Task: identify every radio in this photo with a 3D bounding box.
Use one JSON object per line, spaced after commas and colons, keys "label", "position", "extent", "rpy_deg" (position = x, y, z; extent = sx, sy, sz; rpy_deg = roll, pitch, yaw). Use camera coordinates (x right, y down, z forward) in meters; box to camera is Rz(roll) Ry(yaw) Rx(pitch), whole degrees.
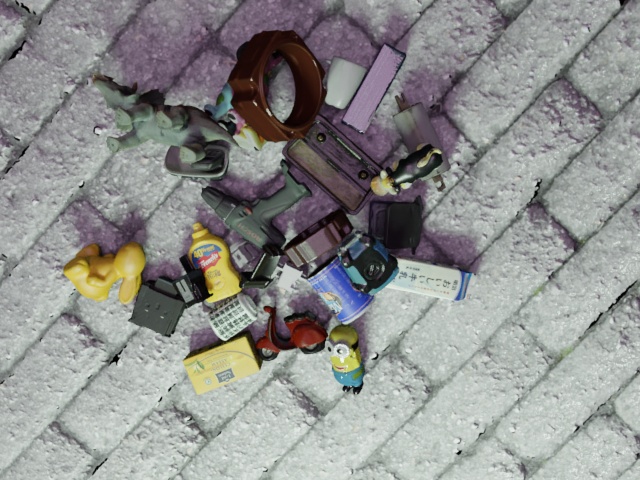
{"label": "radio", "position": [0.037, -0.177, 1.255], "extent": [0.229, 0.073, 0.131], "rpy_deg": [41, 96, -5]}

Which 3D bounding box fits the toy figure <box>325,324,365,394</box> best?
{"label": "toy figure", "position": [0.064, 0.287, 1.301], "extent": [0.082, 0.089, 0.179], "rpy_deg": [-10, 120, 14]}

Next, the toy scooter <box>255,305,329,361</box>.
{"label": "toy scooter", "position": [-0.076, 0.216, 1.309], "extent": [0.184, 0.075, 0.135], "rpy_deg": [-12, 97, 7]}

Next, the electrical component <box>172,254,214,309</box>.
{"label": "electrical component", "position": [-0.310, 0.096, 1.272], "extent": [0.075, 0.048, 0.119], "rpy_deg": [-22, 95, 40]}

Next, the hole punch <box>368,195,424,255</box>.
{"label": "hole punch", "position": [0.177, -0.038, 1.274], "extent": [0.116, 0.092, 0.142], "rpy_deg": [0, 95, -32]}

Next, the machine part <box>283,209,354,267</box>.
{"label": "machine part", "position": [-0.003, -0.004, 1.233], "extent": [0.179, 0.179, 0.056], "rpy_deg": [-34, 97, 5]}

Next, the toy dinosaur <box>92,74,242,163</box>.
{"label": "toy dinosaur", "position": [-0.319, -0.252, 1.170], "extent": [0.405, 0.192, 0.131], "rpy_deg": [17, 125, 12]}

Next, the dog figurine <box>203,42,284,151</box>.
{"label": "dog figurine", "position": [-0.148, -0.337, 1.224], "extent": [0.109, 0.191, 0.219], "rpy_deg": [18, 70, 36]}

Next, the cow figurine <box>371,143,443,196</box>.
{"label": "cow figurine", "position": [0.189, -0.147, 1.174], "extent": [0.167, 0.098, 0.068], "rpy_deg": [-33, 95, 7]}

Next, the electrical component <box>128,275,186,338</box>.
{"label": "electrical component", "position": [-0.390, 0.157, 1.315], "extent": [0.115, 0.058, 0.134], "rpy_deg": [22, 98, -4]}

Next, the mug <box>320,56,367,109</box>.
{"label": "mug", "position": [0.040, -0.360, 1.231], "extent": [0.110, 0.081, 0.107], "rpy_deg": [19, 106, 0]}

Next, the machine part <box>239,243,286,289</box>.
{"label": "machine part", "position": [-0.135, 0.067, 1.264], "extent": [0.084, 0.039, 0.138], "rpy_deg": [11, 127, -36]}

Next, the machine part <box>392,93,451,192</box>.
{"label": "machine part", "position": [0.236, -0.226, 1.244], "extent": [0.079, 0.079, 0.243], "rpy_deg": [-27, 96, 4]}

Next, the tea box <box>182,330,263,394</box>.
{"label": "tea box", "position": [-0.238, 0.299, 1.324], "extent": [0.170, 0.068, 0.098], "rpy_deg": [-23, 95, 3]}

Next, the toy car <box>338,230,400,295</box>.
{"label": "toy car", "position": [0.094, 0.040, 1.205], "extent": [0.109, 0.103, 0.161], "rpy_deg": [-45, 122, 0]}

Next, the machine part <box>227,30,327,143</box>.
{"label": "machine part", "position": [-0.084, -0.327, 1.152], "extent": [0.087, 0.201, 0.201], "rpy_deg": [9, 66, 40]}

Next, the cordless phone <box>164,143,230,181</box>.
{"label": "cordless phone", "position": [-0.287, -0.172, 1.207], "extent": [0.147, 0.184, 0.088], "rpy_deg": [5, 102, 0]}

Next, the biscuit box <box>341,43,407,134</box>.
{"label": "biscuit box", "position": [0.124, -0.347, 1.239], "extent": [0.063, 0.059, 0.202], "rpy_deg": [30, 97, -2]}

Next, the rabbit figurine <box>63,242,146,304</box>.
{"label": "rabbit figurine", "position": [-0.489, 0.074, 1.274], "extent": [0.173, 0.122, 0.162], "rpy_deg": [-27, 101, 4]}

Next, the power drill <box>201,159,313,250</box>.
{"label": "power drill", "position": [-0.138, -0.096, 1.267], "extent": [0.207, 0.086, 0.232], "rpy_deg": [-43, 96, 2]}
